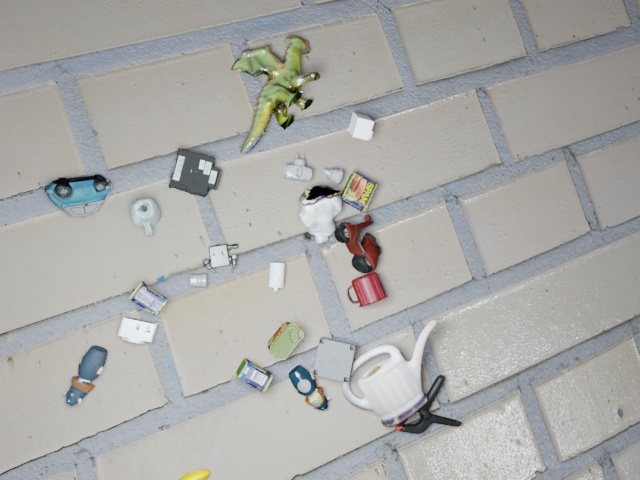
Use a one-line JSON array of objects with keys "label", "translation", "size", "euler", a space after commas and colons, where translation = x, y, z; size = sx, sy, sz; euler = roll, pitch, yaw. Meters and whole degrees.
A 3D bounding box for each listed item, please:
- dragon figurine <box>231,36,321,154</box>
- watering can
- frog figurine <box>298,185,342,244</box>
[{"label": "dragon figurine", "translation": [-0.157, -0.461, 1.530], "size": [0.244, 0.120, 0.414], "euler": [42, 73, 10]}, {"label": "watering can", "translation": [0.237, 0.399, 1.505], "size": [0.347, 0.104, 0.224], "euler": [-31, 91, 3]}, {"label": "frog figurine", "translation": [0.005, -0.077, 1.529], "size": [0.139, 0.124, 0.156], "euler": [-27, 129, -23]}]
